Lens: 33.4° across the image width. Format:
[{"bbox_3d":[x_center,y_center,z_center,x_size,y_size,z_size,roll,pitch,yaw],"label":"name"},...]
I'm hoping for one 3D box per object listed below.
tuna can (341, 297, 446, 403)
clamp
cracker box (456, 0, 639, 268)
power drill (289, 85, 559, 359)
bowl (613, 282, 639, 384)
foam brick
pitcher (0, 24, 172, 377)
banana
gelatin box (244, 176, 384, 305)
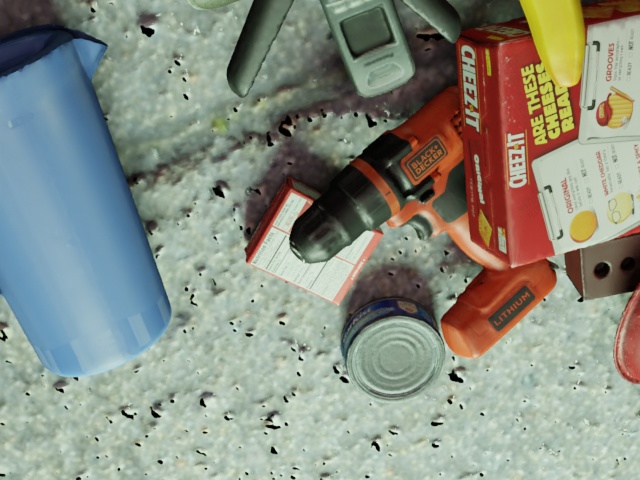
[{"bbox_3d":[0.061,0.093,0.895,0.086,0.034,0.086,-2,113,-5],"label":"tuna can"},{"bbox_3d":[0.011,-0.197,0.682,0.164,0.036,0.210,-10,126,-8],"label":"clamp"},{"bbox_3d":[0.210,-0.089,0.783,0.213,0.072,0.164,-14,112,-18],"label":"cracker box"},{"bbox_3d":[0.087,0.002,0.827,0.184,0.057,0.187,-40,115,-8],"label":"power drill"},{"bbox_3d":[0.314,0.065,0.859,0.161,0.055,0.162,-20,131,-25],"label":"bowl"},{"bbox_3d":[0.243,0.010,0.869,0.078,0.051,0.053,-11,114,-1],"label":"foam brick"},{"bbox_3d":[-0.207,-0.020,0.774,0.149,0.144,0.243,-2,120,30],"label":"pitcher"},{"bbox_3d":[0.113,-0.184,0.668,0.197,0.037,0.070,41,97,-18],"label":"banana"},{"bbox_3d":[-0.006,0.001,0.853,0.089,0.030,0.073,26,109,-16],"label":"gelatin box"}]
